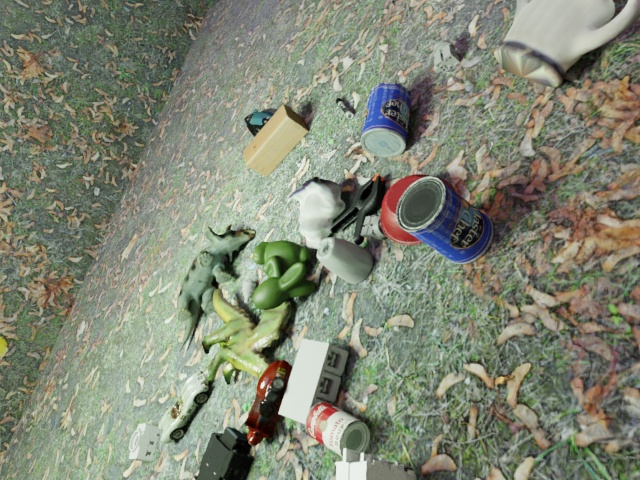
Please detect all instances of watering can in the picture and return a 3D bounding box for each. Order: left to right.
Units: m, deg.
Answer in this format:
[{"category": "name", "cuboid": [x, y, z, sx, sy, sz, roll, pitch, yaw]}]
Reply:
[{"category": "watering can", "cuboid": [0.410, -0.407, 0.949, 0.222, 0.103, 0.354, -52, 35, 12]}]

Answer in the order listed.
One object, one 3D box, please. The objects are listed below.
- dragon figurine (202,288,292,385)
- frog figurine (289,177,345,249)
[{"category": "dragon figurine", "cuboid": [-0.164, 0.216, 1.255, 0.241, 0.120, 0.420, -30, 42, 12]}, {"category": "frog figurine", "cuboid": [0.004, -0.063, 1.249, 0.136, 0.123, 0.160, -24, 82, 31]}]
